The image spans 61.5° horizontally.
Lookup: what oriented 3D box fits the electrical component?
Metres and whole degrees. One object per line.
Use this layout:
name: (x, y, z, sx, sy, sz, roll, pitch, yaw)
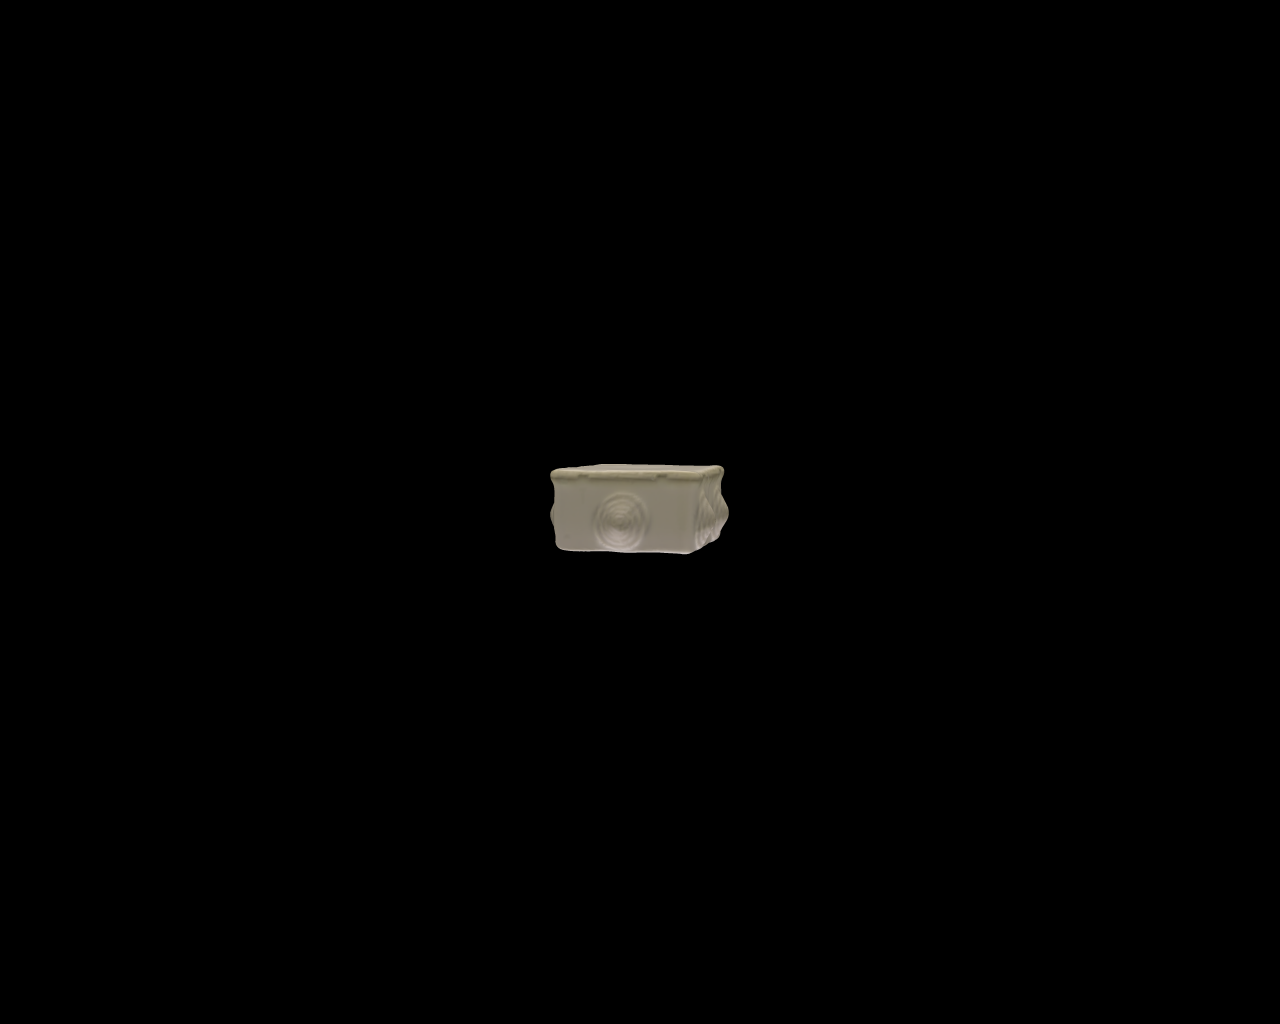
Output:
electrical component: (0.001, -0.003, 0.650, 0.100, 0.048, 0.100, 1, 5, 15)
